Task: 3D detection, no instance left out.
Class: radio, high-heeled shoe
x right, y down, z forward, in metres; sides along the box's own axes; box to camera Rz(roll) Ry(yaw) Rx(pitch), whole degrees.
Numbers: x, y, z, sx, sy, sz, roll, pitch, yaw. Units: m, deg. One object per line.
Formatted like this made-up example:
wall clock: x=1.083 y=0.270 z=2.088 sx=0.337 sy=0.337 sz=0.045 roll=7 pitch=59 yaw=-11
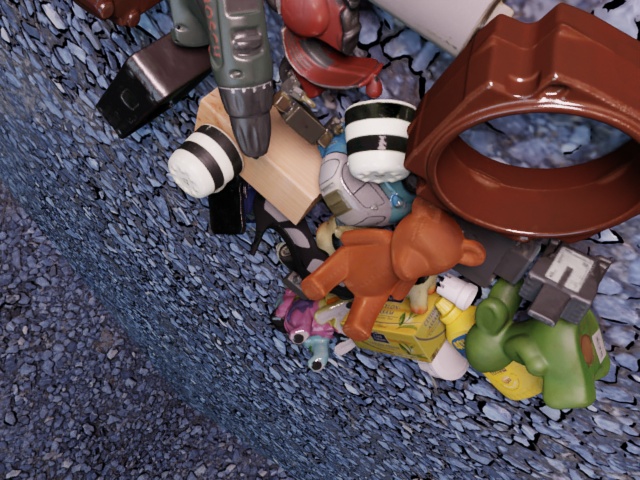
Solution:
radio: x=-0.249 y=-0.236 z=0.816 sx=0.073 sy=0.131 sz=0.230 roll=53 pitch=149 yaw=-16
high-heeled shoe: x=-0.002 y=-0.003 z=0.881 sx=0.249 sy=0.145 sz=0.086 roll=23 pitch=166 yaw=-1

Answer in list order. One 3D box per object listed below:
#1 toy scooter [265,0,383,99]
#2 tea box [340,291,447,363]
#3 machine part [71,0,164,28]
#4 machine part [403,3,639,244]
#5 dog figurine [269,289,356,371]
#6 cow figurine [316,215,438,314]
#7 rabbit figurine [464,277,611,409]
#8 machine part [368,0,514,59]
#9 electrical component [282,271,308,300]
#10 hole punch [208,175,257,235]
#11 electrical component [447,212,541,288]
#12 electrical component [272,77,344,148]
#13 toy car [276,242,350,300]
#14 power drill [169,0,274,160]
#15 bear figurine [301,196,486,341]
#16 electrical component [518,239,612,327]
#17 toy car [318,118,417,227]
toy scooter: x=0.012 y=-0.218 z=0.584 sx=0.135 sy=0.075 sz=0.183 roll=31 pitch=152 yaw=21
tea box: x=0.128 y=0.134 z=0.888 sx=0.170 sy=0.098 sz=0.068 roll=-4 pitch=129 yaw=50
machine part: x=-0.214 y=-0.332 z=0.613 sx=0.056 sy=0.179 sz=0.179 roll=37 pitch=151 yaw=2
machine part: x=0.192 y=-0.082 z=0.468 sx=0.201 sy=0.087 sz=0.201 roll=24 pitch=153 yaw=-11
dog figurine: x=-0.009 y=0.139 z=1.068 sx=0.108 sy=0.191 sz=0.219 roll=54 pitch=-177 yaw=-25
cow figurine: x=0.081 y=0.017 z=0.793 sx=0.195 sy=0.085 sz=0.127 roll=19 pitch=127 yaw=21
rabbit figurine: x=0.256 y=0.132 z=0.692 sx=0.170 sy=0.121 sz=0.159 roll=-13 pitch=107 yaw=44
machine part: x=0.078 y=-0.237 z=0.476 sx=0.243 sy=0.079 sz=0.079 roll=37 pitch=151 yaw=7
electrical component: x=-0.037 y=0.086 z=0.994 sx=0.063 sy=0.021 sz=0.094 roll=42 pitch=157 yaw=-9
hole punch: x=-0.140 y=-0.072 z=0.970 sx=0.142 sy=0.092 sz=0.115 roll=4 pitch=103 yaw=52
electrical component: x=0.198 y=-0.005 z=0.660 sx=0.134 sy=0.058 sz=0.114 roll=32 pitch=151 yaw=18
electrical component: x=-0.015 y=-0.151 z=0.645 sx=0.102 sy=0.045 sz=0.078 roll=36 pitch=-161 yaw=-35
toy car: x=0.001 y=0.051 z=0.976 sx=0.202 sy=0.056 sz=0.073 roll=19 pitch=150 yaw=37
power drill: x=-0.117 y=-0.231 z=0.619 sx=0.207 sy=0.086 sz=0.231 roll=-123 pitch=24 yaw=-48
bear figurine: x=0.088 y=0.035 z=0.651 sx=0.120 sy=0.132 sz=0.196 roll=47 pitch=149 yaw=-13
electrical component: x=0.265 y=0.056 z=0.596 sx=0.075 sy=0.119 sz=0.047 roll=26 pitch=147 yaw=22
toy car: x=0.054 y=-0.073 z=0.699 sx=0.161 sy=0.103 sz=0.109 roll=48 pitch=150 yaw=-14
